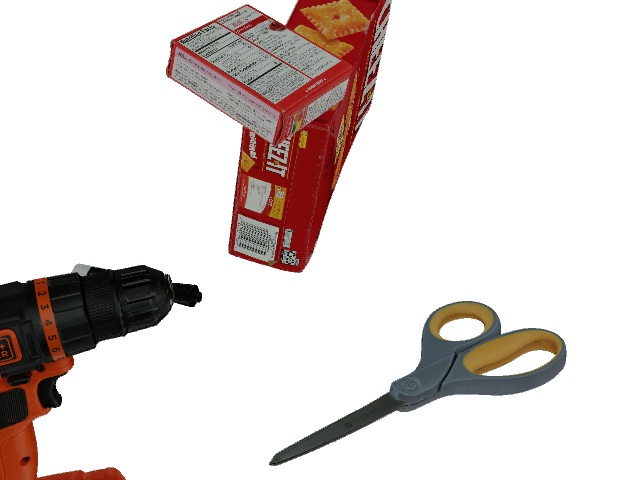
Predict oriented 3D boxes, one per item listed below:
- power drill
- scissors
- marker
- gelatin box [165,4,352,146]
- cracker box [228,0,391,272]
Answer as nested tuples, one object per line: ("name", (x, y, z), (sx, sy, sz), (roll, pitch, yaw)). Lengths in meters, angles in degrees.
("power drill", (-0.173, 0.111, 0.693), (0.184, 0.188, 0.057), (-12, 25, -8))
("scissors", (0.049, 0.078, 0.629), (0.201, 0.016, 0.096), (-12, 31, -19))
("marker", (-0.155, 0.038, 0.902), (0.121, 0.020, 0.020), (9, 3, 21))
("gelatin box", (-0.037, -0.103, 0.651), (0.089, 0.030, 0.073), (33, 45, 18))
("cracker box", (-0.004, -0.105, 0.859), (0.072, 0.213, 0.164), (17, -42, 5))
